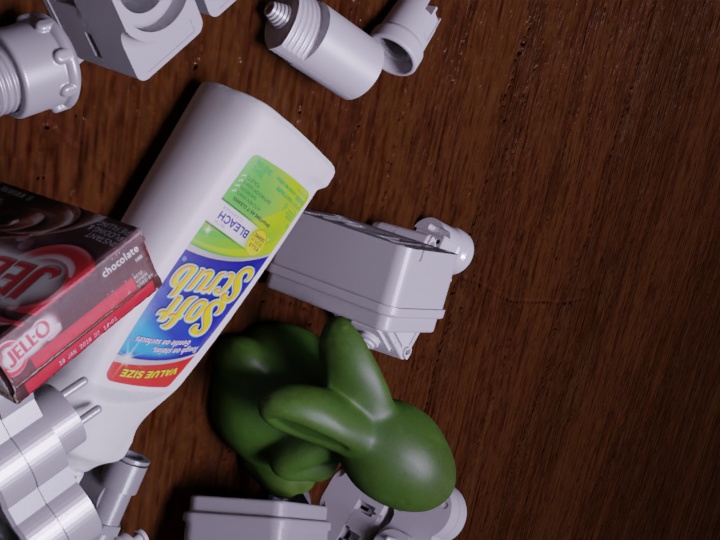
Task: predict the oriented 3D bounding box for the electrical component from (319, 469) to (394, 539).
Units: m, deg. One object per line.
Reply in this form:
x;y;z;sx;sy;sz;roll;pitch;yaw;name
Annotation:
0.003;0.206;0.931;0.089;0.056;0.050;-59;148;-12;electrical component

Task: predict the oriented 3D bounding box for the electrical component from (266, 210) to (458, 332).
0.000;0.000;0.742;0.078;0.113;0.057;5;102;-57;electrical component

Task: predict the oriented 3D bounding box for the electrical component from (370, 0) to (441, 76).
0.032;-0.166;0.755;0.046;0.040;0.040;-59;148;-24;electrical component

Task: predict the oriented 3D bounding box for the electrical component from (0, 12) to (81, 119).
-0.166;-0.091;0.503;0.062;0.048;0.048;-29;133;-36;electrical component

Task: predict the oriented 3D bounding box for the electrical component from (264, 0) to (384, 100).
-0.028;-0.144;0.672;0.081;0.043;0.043;26;87;-42;electrical component

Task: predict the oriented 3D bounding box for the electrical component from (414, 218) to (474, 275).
0.068;-0.021;0.901;0.046;0.040;0.040;26;88;-52;electrical component

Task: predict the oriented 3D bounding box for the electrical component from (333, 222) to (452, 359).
0.017;0.019;0.822;0.096;0.061;0.061;-59;146;-23;electrical component

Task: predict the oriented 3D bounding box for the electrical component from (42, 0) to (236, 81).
-0.114;-0.194;0.498;0.105;0.060;0.186;-49;144;-26;electrical component

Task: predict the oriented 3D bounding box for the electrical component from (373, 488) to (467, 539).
0.032;0.234;0.886;0.138;0.052;0.074;-62;148;-7;electrical component

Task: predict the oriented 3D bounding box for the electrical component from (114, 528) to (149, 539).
-0.167;0.190;0.682;0.078;0.040;0.040;-32;134;-43;electrical component

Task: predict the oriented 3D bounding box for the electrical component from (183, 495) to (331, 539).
-0.072;0.193;0.766;0.113;0.078;0.057;43;49;-69;electrical component

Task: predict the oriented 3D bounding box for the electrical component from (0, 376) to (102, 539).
-0.167;0.084;0.554;0.074;0.052;0.138;-36;121;-32;electrical component
